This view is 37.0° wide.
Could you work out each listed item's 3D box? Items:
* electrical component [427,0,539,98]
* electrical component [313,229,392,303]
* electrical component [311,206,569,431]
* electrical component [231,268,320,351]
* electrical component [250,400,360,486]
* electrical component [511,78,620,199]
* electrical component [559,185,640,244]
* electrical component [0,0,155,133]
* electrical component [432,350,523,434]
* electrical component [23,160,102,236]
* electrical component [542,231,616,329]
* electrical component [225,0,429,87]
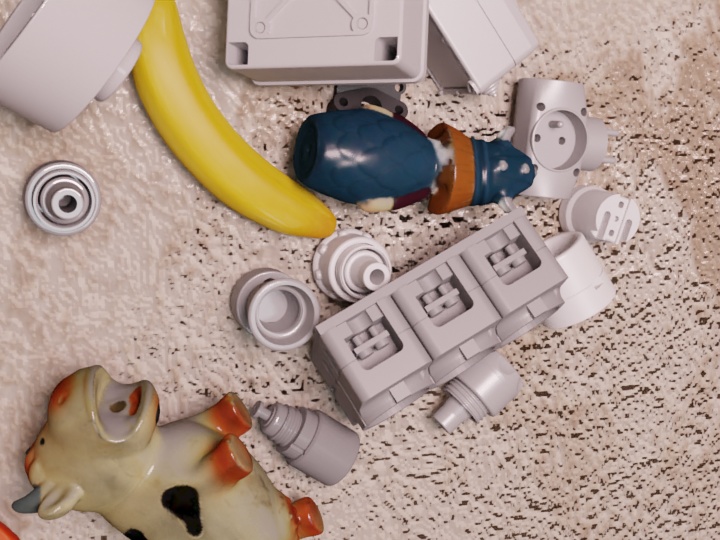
[{"bbox_3d":[0.068,-0.155,0.682,0.061,0.062,0.096,-39,109,-10],"label":"electrical component"},{"bbox_3d":[0.000,0.000,0.681,0.048,0.062,0.048,-3,99,-19],"label":"electrical component"},{"bbox_3d":[0.050,0.035,0.680,0.150,0.089,0.061,-30,77,-13],"label":"electrical component"},{"bbox_3d":[-0.054,0.023,0.669,0.045,0.055,0.045,-3,99,-19],"label":"electrical component"},{"bbox_3d":[-0.036,0.108,0.697,0.078,0.040,0.040,34,86,-21],"label":"electrical component"},{"bbox_3d":[0.141,-0.087,0.728,0.079,0.044,0.077,3,97,-20],"label":"electrical component"},{"bbox_3d":[0.166,-0.037,0.743,0.040,0.046,0.040,-3,99,-19],"label":"electrical component"},{"bbox_3d":[-0.155,-0.125,0.586,0.060,0.108,0.108,36,86,-27],"label":"electrical component"},{"bbox_3d":[0.077,0.084,0.732,0.062,0.043,0.043,-43,109,-8],"label":"electrical component"},{"bbox_3d":[-0.170,-0.040,0.615,0.043,0.062,0.043,-3,99,-19],"label":"electrical component"},{"bbox_3d":[0.140,0.006,0.737,0.055,0.055,0.047,-33,104,-12],"label":"electrical component"},{"bbox_3d":[-0.017,-0.164,0.620,0.109,0.056,0.108,2,89,19],"label":"electrical component"}]
